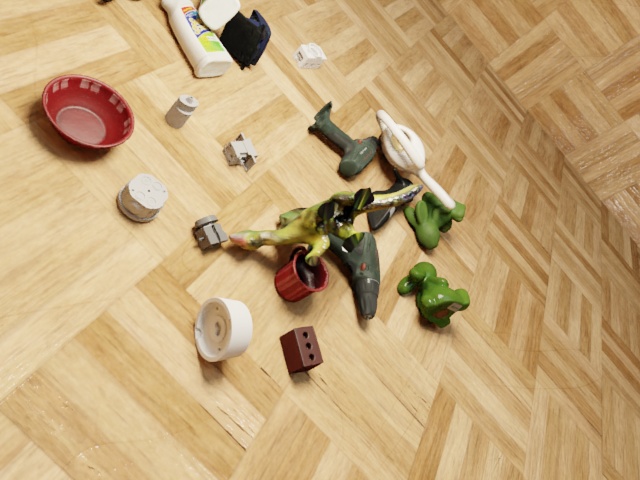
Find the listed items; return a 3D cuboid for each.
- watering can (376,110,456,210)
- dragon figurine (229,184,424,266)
[{"bbox_3d":[0.268,-0.233,1.516,0.104,0.347,0.225,-36,3,6],"label":"watering can"},{"bbox_3d":[0.003,-0.056,1.105,0.414,0.120,0.244,-22,21,-30],"label":"dragon figurine"}]
